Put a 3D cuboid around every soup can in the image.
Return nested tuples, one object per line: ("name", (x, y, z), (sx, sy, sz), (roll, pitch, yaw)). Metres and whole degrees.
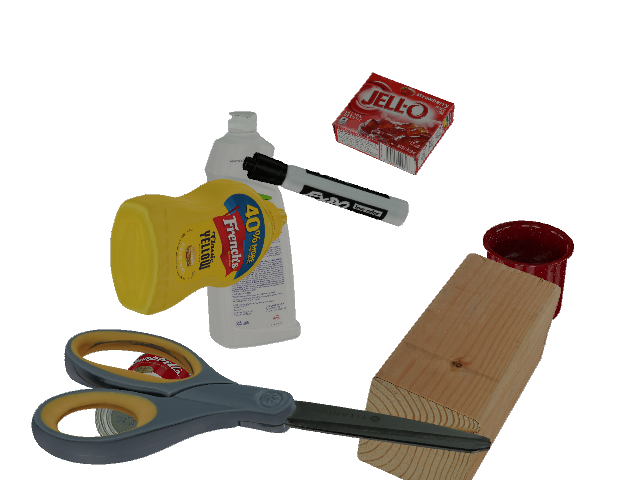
("soup can", (-0.174, 0.158, 1.053), (0.068, 0.068, 0.102), (0, 15, 11))

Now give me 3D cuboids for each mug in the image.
("mug", (0.213, 0.030, 1.131), (0.093, 0.081, 0.117), (-5, 31, -8))

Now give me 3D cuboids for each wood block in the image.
("wood block", (0.120, 0.106, 0.890), (0.091, 0.090, 0.205), (22, 36, 20))

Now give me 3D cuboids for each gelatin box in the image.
("gelatin box", (0.067, -0.109, 0.982), (0.089, 0.073, 0.030), (26, -28, 22))

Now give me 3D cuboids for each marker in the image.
("marker", (0.004, -0.035, 0.732), (0.121, 0.020, 0.020), (17, -6, -19))

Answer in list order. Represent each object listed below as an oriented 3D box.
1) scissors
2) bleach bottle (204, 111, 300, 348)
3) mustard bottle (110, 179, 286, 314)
("scissors", (-0.037, 0.082, 0.462), (0.202, 0.016, 0.096), (15, 31, 24))
("bleach bottle", (-0.074, -0.014, 1.158), (0.102, 0.251, 0.068), (-7, 16, -27))
("mustard bottle", (-0.096, -0.003, 0.936), (0.058, 0.096, 0.191), (13, 20, 35))
